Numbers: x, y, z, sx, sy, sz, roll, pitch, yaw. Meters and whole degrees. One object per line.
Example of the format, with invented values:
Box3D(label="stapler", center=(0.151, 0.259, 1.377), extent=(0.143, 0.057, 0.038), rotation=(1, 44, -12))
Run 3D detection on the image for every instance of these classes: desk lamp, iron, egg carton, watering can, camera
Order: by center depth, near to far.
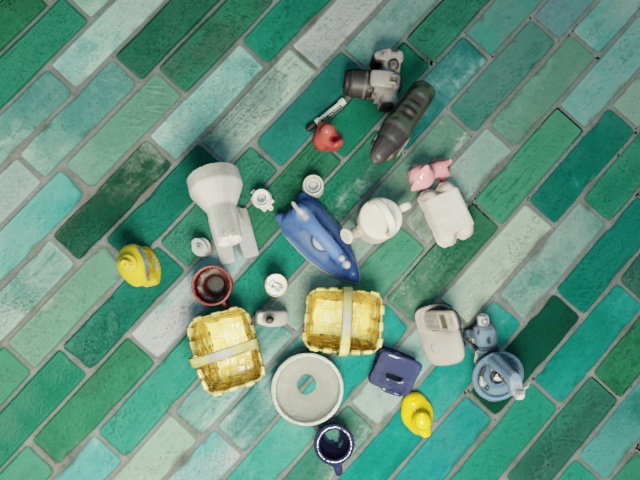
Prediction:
Box3D(label="desk lamp", center=(-0.212, -0.056, 1.295), extent=(0.118, 0.213, 0.203), rotation=(-17, 86, -3))
Box3D(label="watering can", center=(0.132, -0.042, 1.318), extent=(0.101, 0.194, 0.173), rotation=(41, 85, 1))
Box3D(label="iron", center=(0.012, 0.005, 1.336), extent=(0.119, 0.141, 0.258), rotation=(-43, 88, -5))
Box3D(label="egg carton", center=(0.307, -0.063, 1.390), extent=(0.107, 0.069, 0.150), rotation=(-25, 87, -4))
Box3D(label="camera", center=(0.128, -0.396, 1.392), extent=(0.137, 0.100, 0.143), rotation=(6, 85, -2))

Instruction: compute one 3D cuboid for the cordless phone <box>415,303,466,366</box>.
Box3D(label="cordless phone", center=(0.288, 0.218, 1.310), extent=(0.094, 0.185, 0.147), rotation=(-19, 86, -3))

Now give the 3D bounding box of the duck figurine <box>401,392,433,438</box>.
Box3D(label="duck figurine", center=(0.233, 0.413, 1.342), extent=(0.077, 0.086, 0.104), rotation=(-16, 86, -3))

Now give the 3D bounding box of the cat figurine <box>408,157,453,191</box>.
Box3D(label="cat figurine", center=(0.260, -0.161, 1.371), extent=(0.128, 0.117, 0.067), rotation=(-26, 87, -4))

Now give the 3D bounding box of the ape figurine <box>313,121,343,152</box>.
Box3D(label="ape figurine", center=(0.018, -0.254, 1.380), extent=(0.076, 0.092, 0.078), rotation=(-23, 87, -4))

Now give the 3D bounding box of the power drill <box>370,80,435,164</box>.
Box3D(label="power drill", center=(0.178, -0.253, 1.329), extent=(0.075, 0.208, 0.230), rotation=(33, 85, 1))

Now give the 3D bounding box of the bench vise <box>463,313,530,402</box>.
Box3D(label="bench vise", center=(0.388, 0.278, 1.292), extent=(0.121, 0.219, 0.207), rotation=(-31, 87, -4))

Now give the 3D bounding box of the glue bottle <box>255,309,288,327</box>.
Box3D(label="glue bottle", center=(-0.112, 0.178, 1.301), extent=(0.078, 0.173, 0.037), rotation=(1, 85, -2))

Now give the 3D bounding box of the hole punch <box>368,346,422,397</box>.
Box3D(label="hole punch", center=(0.176, 0.313, 1.345), extent=(0.108, 0.091, 0.101), rotation=(20, 85, -1))

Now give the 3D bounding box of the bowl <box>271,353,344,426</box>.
Box3D(label="bowl", center=(-0.030, 0.344, 1.342), extent=(0.167, 0.074, 0.167), rotation=(0, 86, -2))

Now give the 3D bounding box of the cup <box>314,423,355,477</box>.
Box3D(label="cup", center=(0.033, 0.476, 1.324), extent=(0.091, 0.095, 0.118), rotation=(-11, 86, -3))
